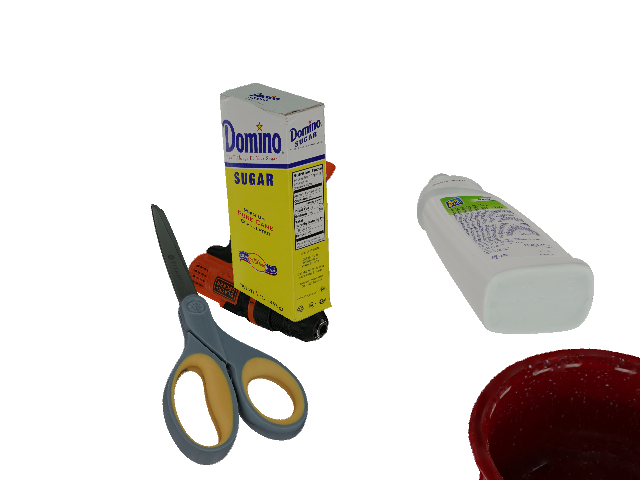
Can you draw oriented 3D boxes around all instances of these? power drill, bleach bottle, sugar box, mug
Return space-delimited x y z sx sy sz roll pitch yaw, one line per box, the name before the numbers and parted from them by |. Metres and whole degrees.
power drill | -0.048 -0.002 1.123 0.185 0.188 0.057 22 8 32
bleach bottle | 0.157 -0.003 0.998 0.102 0.068 0.251 -3 26 -11
sugar box | -0.037 -0.032 0.866 0.048 0.176 0.093 -22 29 -33
mug | 0.110 0.101 0.386 0.117 0.081 0.093 5 36 8

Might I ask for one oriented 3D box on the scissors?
scissors | -0.060 0.053 0.674 0.096 0.202 0.016 8 -46 -16
